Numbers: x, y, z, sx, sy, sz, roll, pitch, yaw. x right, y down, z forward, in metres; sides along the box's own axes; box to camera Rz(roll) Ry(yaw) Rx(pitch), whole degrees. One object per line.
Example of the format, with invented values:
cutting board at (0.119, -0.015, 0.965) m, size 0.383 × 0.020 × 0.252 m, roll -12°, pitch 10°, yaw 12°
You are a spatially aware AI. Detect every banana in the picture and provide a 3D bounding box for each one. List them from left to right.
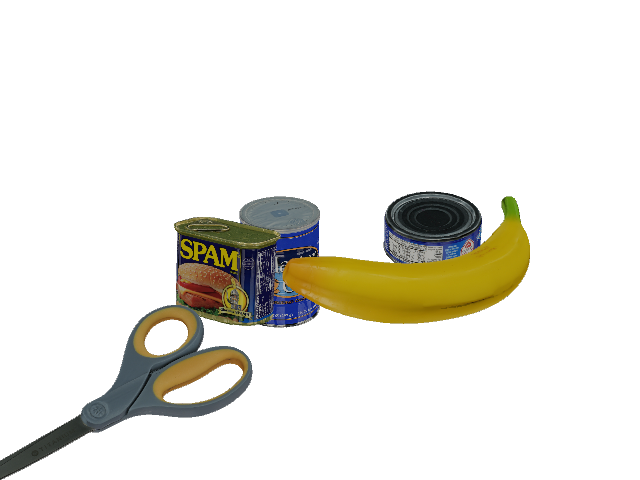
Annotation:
banana at (0.070, 0.021, 0.678) m, size 0.197 × 0.037 × 0.070 m, roll -14°, pitch 48°, yaw -35°

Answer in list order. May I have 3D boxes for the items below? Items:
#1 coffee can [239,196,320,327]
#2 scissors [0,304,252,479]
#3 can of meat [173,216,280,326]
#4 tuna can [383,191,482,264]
coffee can at (-0.052, 0.027, 1.382) m, size 0.103 × 0.140 × 0.103 m, roll 0°, pitch 26°, yaw 0°
scissors at (-0.145, 0.097, 0.701) m, size 0.201 × 0.096 × 0.016 m, roll -14°, pitch -38°, yaw -20°
can of meat at (-0.090, 0.029, 1.012) m, size 0.102 × 0.084 × 0.057 m, roll 13°, pitch 18°, yaw 30°
tuna can at (0.098, -0.009, 0.933) m, size 0.086 × 0.034 × 0.086 m, roll -1°, pitch 32°, yaw 1°
